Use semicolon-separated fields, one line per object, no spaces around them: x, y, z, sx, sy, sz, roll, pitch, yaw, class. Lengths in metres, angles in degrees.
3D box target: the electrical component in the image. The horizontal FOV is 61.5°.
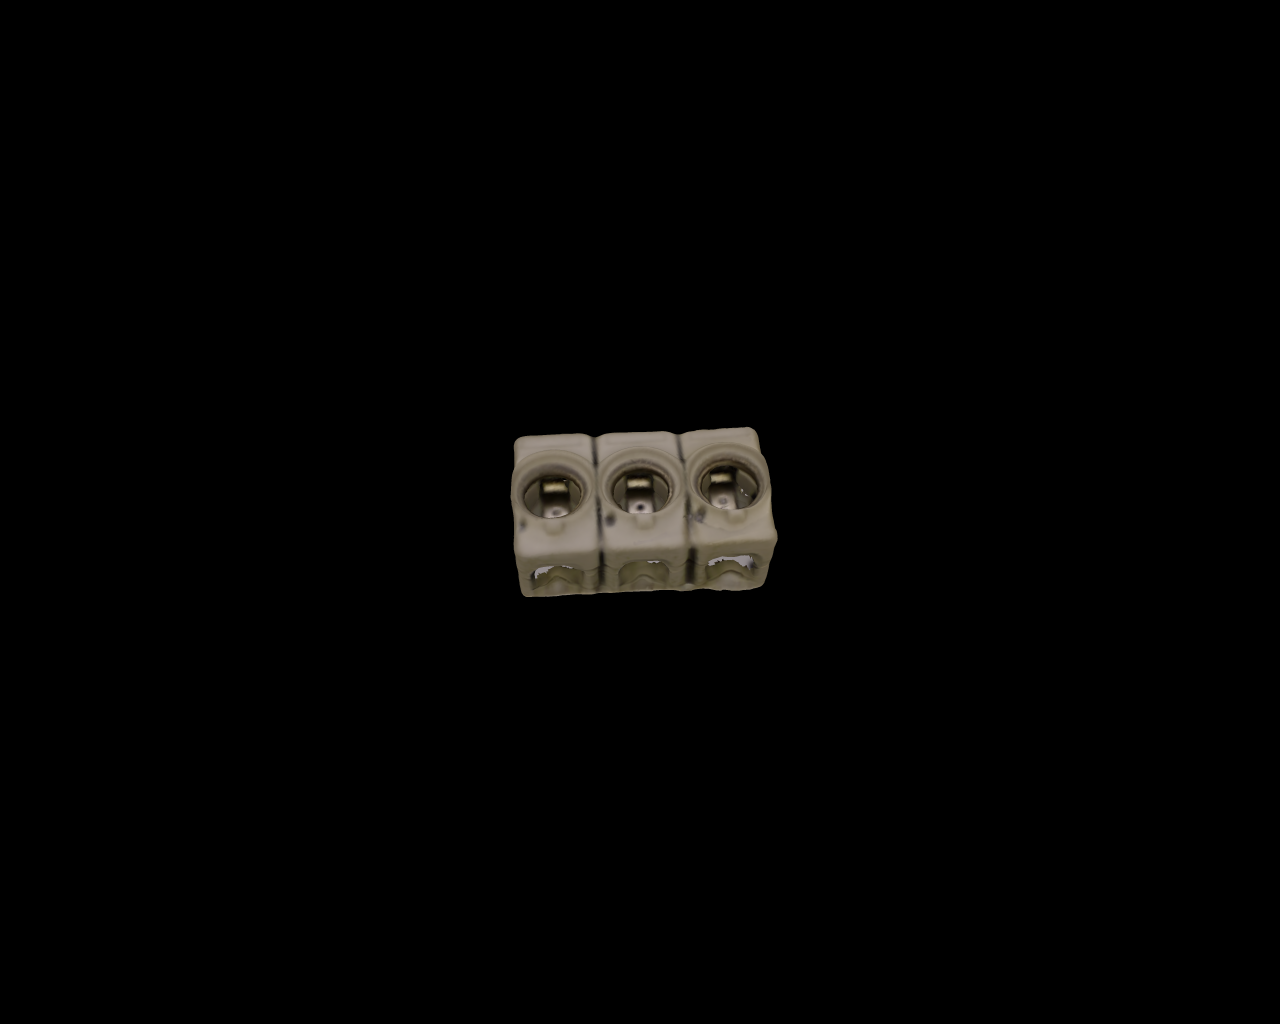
0.001;-0.003;0.650;0.150;0.090;0.061;-3;-34;-2;electrical component
